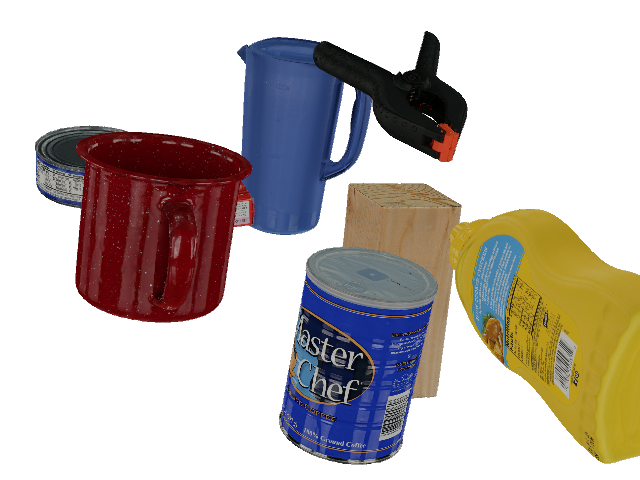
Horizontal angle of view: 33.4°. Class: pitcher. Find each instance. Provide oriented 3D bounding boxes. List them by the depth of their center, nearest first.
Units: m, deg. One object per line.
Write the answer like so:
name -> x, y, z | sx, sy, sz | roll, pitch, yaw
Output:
pitcher -> -0.032, -0.132, 1.381 | 0.144, 0.243, 0.149 | -3, 25, -22

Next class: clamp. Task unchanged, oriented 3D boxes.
clamp -> 0.064, -0.128, 0.911 | 0.120, 0.039, 0.171 | -8, 40, -9

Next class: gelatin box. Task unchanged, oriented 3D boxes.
gelatin box -> -0.113, -0.037, 1.001 | 0.089, 0.030, 0.073 | -8, 28, -16

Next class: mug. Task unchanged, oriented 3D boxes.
mug -> -0.084, -0.003, 0.565 | 0.093, 0.081, 0.117 | 2, 20, -22

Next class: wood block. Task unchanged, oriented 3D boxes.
wood block -> 0.076, 0.052, 1.099 | 0.090, 0.206, 0.091 | -1, 18, -20

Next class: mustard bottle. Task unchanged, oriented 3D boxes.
mustard bottle -> 0.128, 0.036, 0.615 | 0.058, 0.096, 0.192 | -10, 29, -21

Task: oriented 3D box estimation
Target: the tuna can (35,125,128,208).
tuna can -> -0.171, -0.056, 0.806 | 0.086, 0.034, 0.086 | 6, 26, -3

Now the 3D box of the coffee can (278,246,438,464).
coffee can -> 0.028, 0.089, 0.840 | 0.102, 0.140, 0.103 | 9, 20, -4
